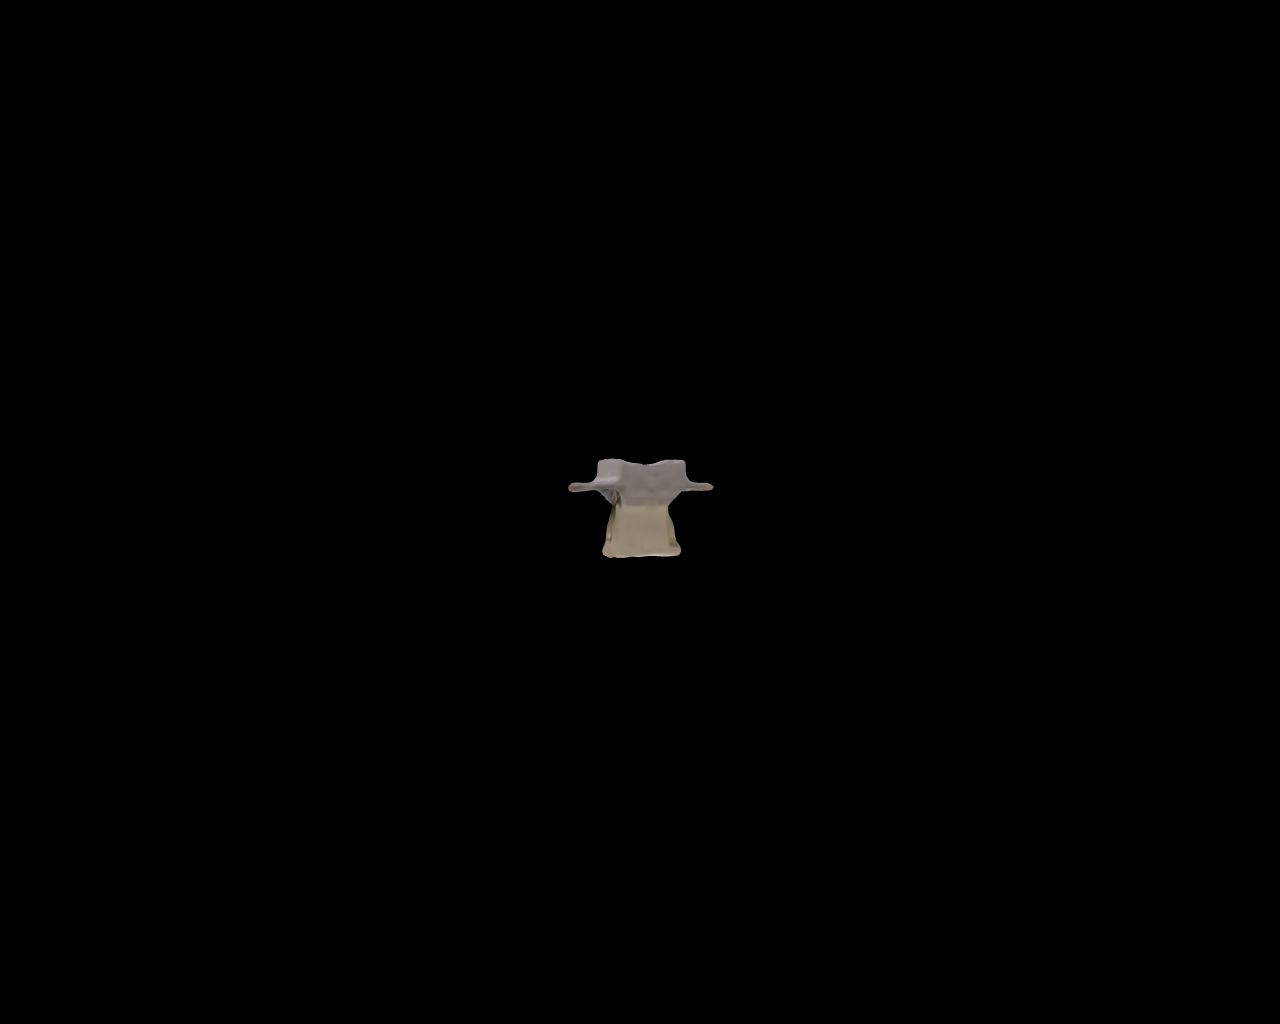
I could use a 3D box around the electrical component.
[{"bbox_3d":[0.001,-0.003,0.650,0.081,0.063,0.042,0,0,-21],"label":"electrical component"}]
